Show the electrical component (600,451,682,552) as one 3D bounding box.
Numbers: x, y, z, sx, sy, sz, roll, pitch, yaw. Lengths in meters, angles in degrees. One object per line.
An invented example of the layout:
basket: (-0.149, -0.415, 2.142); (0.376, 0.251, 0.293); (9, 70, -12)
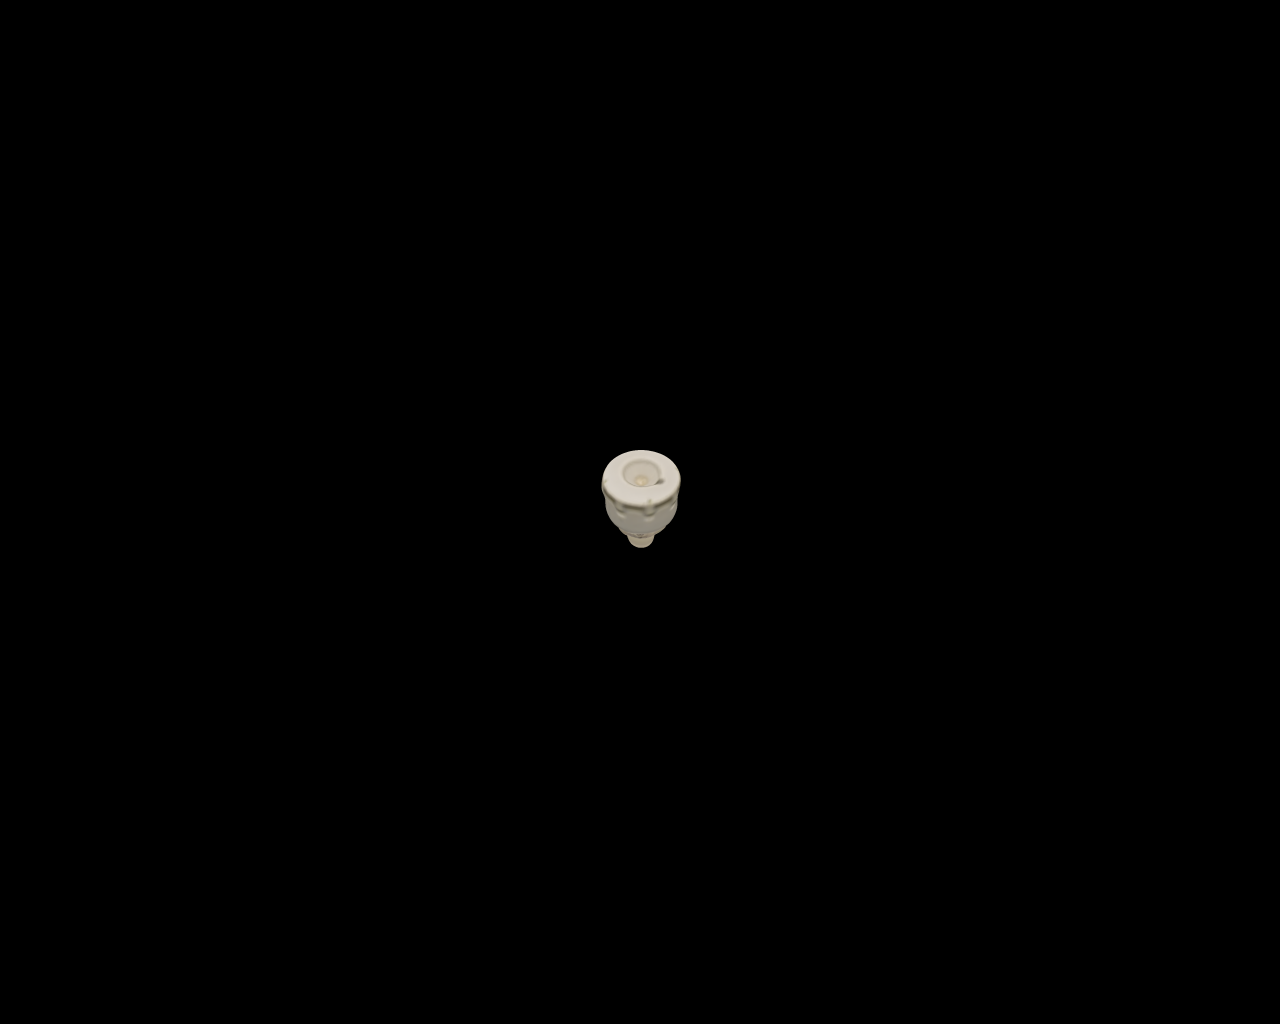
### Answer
electrical component: (0.001, -0.003, 0.650); (0.048, 0.048, 0.062); (0, -43, 0)
